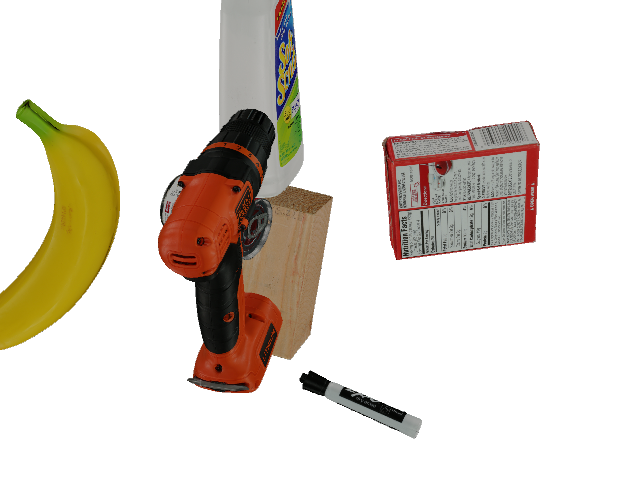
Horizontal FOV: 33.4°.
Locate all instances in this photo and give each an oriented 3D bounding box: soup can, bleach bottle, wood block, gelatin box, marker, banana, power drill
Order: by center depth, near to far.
[{"bbox_3d":[-0.160,0.002,0.632,0.069,0.198,0.037,19,36,-9],"label":"banana"},{"bbox_3d":[0.084,-0.030,0.638,0.089,0.073,0.030,-7,38,1],"label":"gelatin box"},{"bbox_3d":[-0.069,0.011,0.837,0.057,0.188,0.184,5,38,15],"label":"power drill"},{"bbox_3d":[-0.057,-0.171,0.946,0.068,0.251,0.102,8,30,16],"label":"bleach bottle"},{"bbox_3d":[0.036,0.151,0.994,0.121,0.020,0.020,22,6,15],"label":"marker"},{"bbox_3d":[-0.112,-0.027,1.143,0.102,0.068,0.068,19,8,23],"label":"soup can"},{"bbox_3d":[-0.052,0.039,1.418,0.090,0.206,0.090,14,22,12],"label":"wood block"}]
